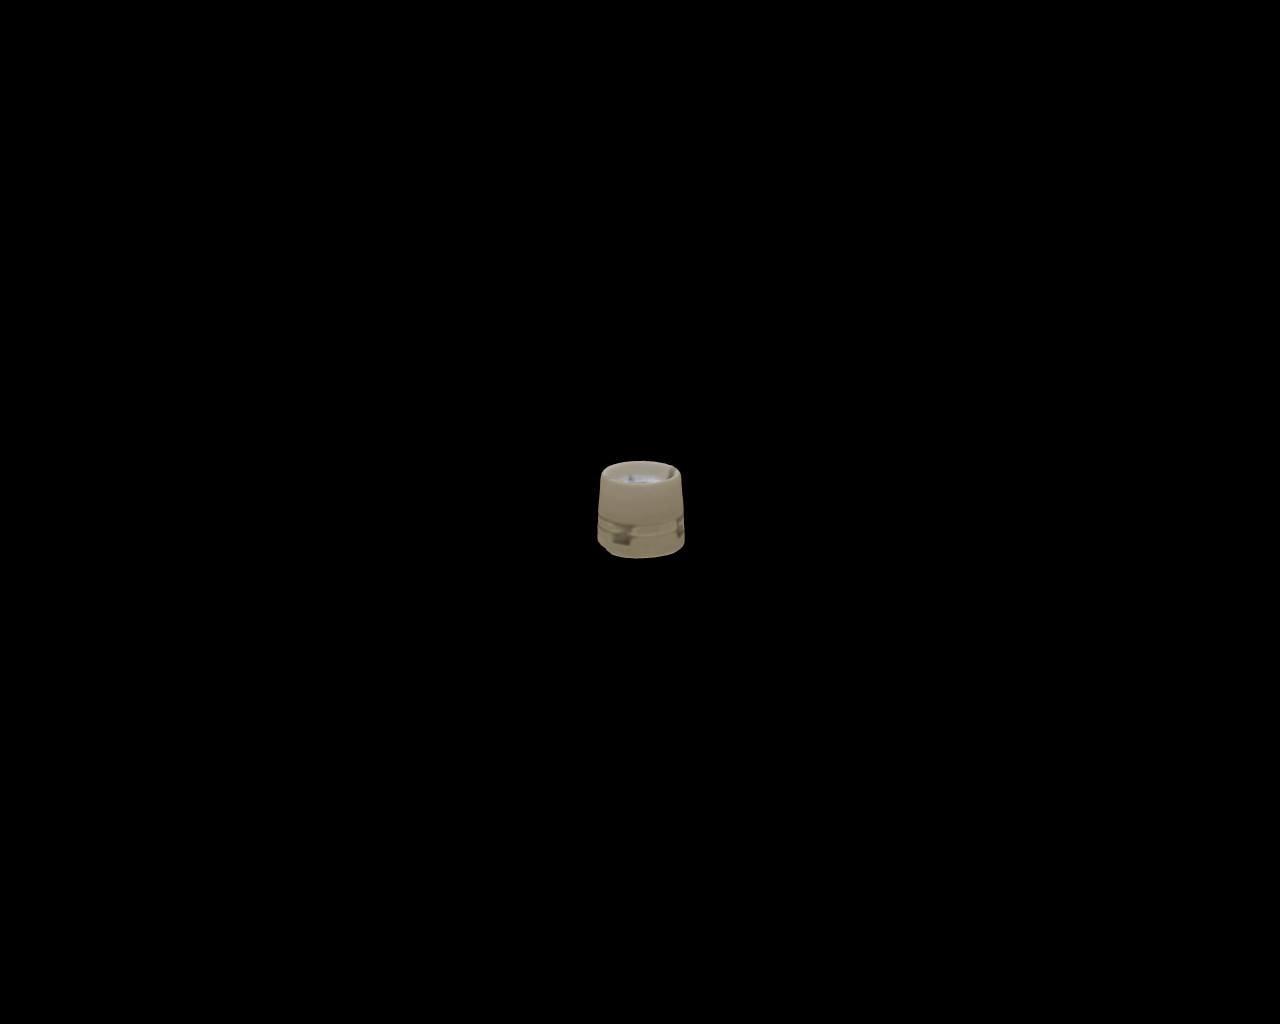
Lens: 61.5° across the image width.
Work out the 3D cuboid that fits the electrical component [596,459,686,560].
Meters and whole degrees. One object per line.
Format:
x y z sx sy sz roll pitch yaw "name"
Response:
0.001 -0.003 0.650 0.055 0.047 0.055 0 20 0 "electrical component"
